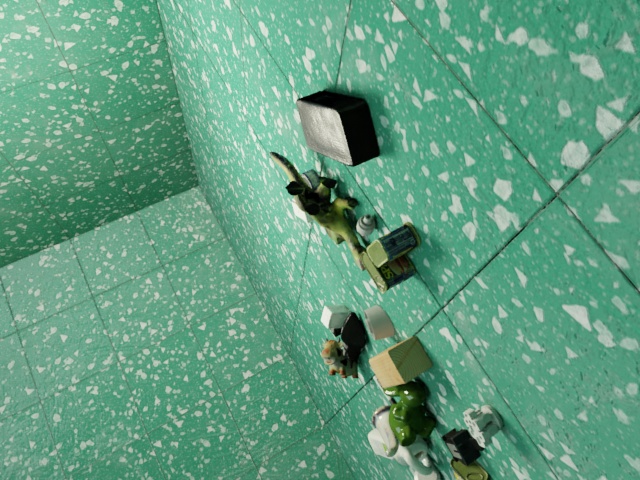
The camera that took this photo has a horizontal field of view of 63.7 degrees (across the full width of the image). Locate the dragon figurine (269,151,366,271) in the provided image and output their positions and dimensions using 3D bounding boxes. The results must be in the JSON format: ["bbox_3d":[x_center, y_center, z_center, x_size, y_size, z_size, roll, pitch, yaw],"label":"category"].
[{"bbox_3d":[0.004,-0.071,1.420,0.123,0.417,0.237,-34,-36,-12],"label":"dragon figurine"}]

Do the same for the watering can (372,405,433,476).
[{"bbox_3d":[0.237,0.596,1.556,0.342,0.104,0.228,44,5,-45],"label":"watering can"}]
